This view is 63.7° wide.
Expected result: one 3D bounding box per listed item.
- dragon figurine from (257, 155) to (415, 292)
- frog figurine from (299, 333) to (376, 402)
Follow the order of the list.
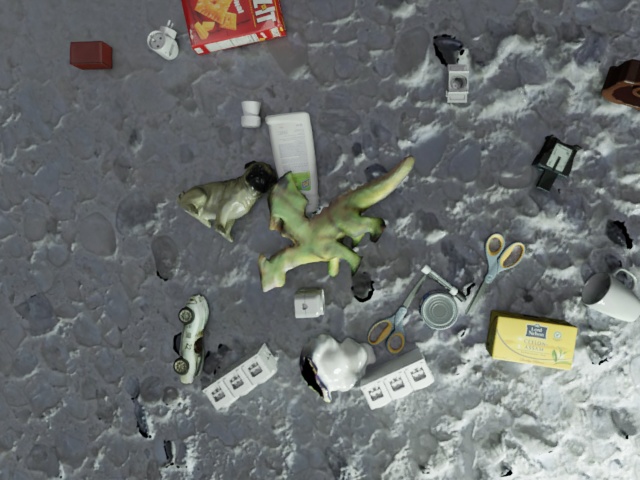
[{"bbox_3d":[0.003,-0.056,1.104,0.242,0.123,0.409,30,94,-11],"label":"dragon figurine"},{"bbox_3d":[0.038,0.270,1.161,0.161,0.120,0.138,-28,81,-31],"label":"frog figurine"}]
